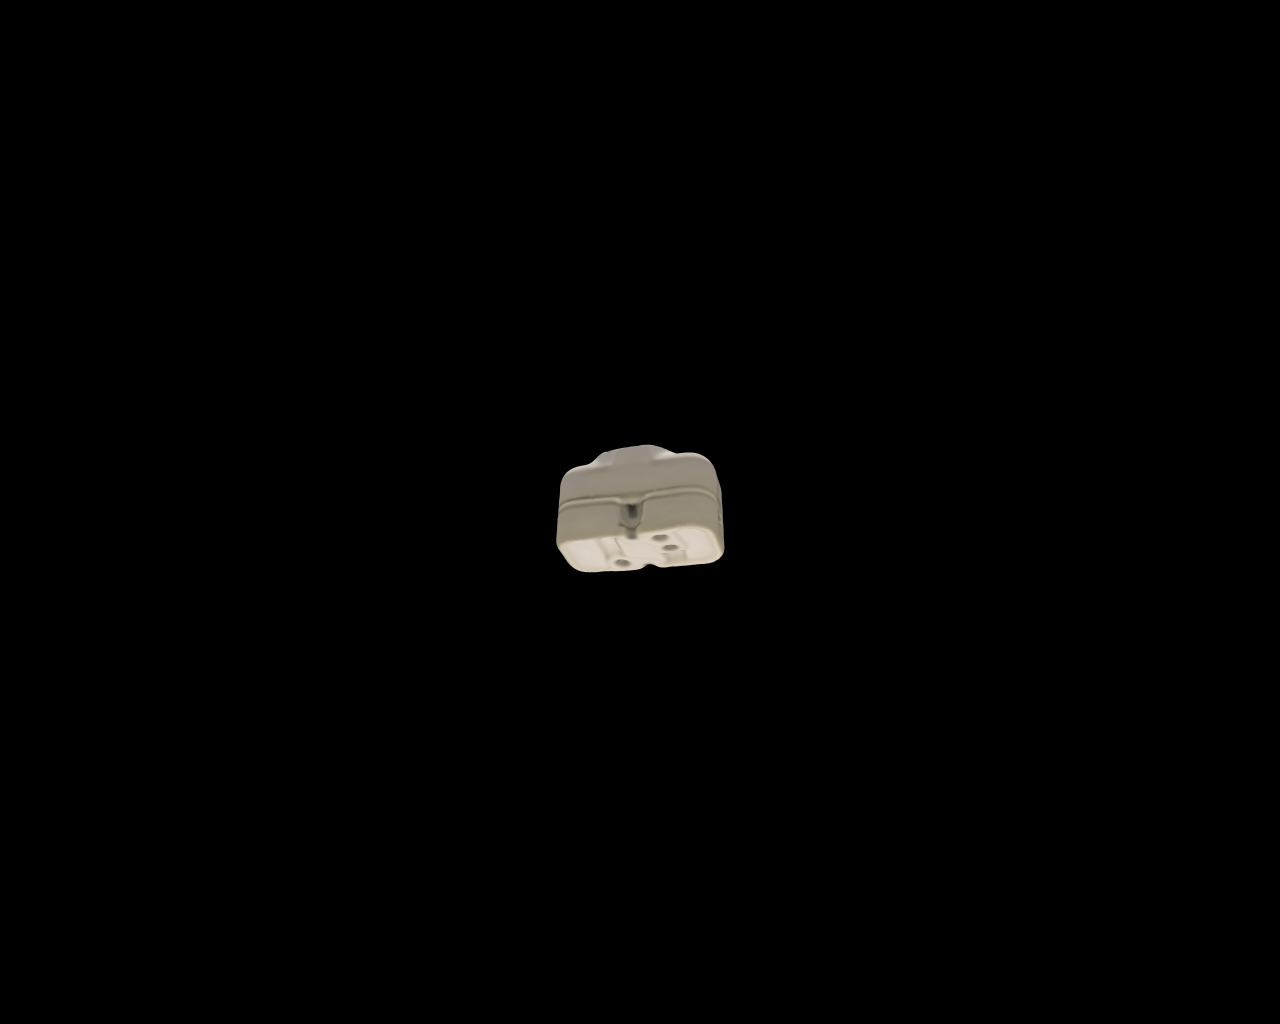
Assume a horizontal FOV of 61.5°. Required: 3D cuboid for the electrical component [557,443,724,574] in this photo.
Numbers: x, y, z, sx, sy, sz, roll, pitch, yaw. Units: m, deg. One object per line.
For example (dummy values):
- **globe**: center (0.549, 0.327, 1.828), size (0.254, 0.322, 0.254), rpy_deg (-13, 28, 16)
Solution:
- **electrical component**: center (0.001, -0.003, 0.650), size (0.095, 0.059, 0.053), rpy_deg (-6, -28, 12)
